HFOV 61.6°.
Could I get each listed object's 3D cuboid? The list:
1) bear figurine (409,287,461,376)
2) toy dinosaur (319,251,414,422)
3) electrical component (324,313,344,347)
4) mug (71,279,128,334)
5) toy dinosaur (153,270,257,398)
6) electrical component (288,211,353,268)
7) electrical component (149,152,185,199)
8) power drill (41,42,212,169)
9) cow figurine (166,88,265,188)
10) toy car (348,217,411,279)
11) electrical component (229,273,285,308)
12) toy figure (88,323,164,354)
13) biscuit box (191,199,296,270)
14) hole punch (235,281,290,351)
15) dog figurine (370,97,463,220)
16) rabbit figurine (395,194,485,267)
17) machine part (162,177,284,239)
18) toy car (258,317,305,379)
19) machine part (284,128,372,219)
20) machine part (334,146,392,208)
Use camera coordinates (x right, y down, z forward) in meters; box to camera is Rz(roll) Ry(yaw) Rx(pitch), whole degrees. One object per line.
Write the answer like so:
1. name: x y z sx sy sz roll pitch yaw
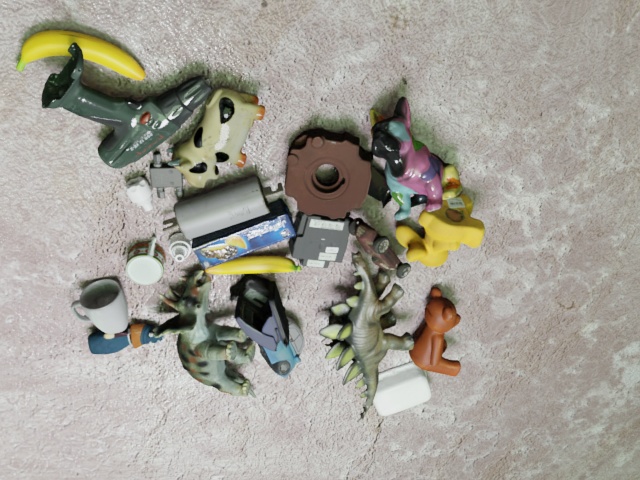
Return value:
1. bear figurine: 0.293 0.219 1.294 0.132 0.120 0.195 10 115 -22
2. toy dinosaur: 0.107 0.232 1.239 0.199 0.105 0.470 -22 119 -16
3. electrical component: 0.047 0.213 1.277 0.078 0.045 0.102 1 122 -11
4. mug: -0.448 0.148 1.109 0.110 0.081 0.107 -16 134 -7
5. toy dinosaur: -0.252 0.253 1.201 0.192 0.131 0.404 10 134 11
6. electrical component: -0.002 -0.003 1.118 0.115 0.058 0.134 9 121 -15
7. electrical component: -0.284 -0.120 1.003 0.063 0.021 0.093 -3 123 -10
8. power drill: -0.320 -0.228 0.874 0.232 0.086 0.207 -39 147 20
9. cow figurine: -0.191 -0.176 0.950 0.127 0.086 0.194 14 121 -27
10. toy car: 0.124 0.024 1.112 0.053 0.089 0.202 -51 144 -5
11. electrical component: -0.131 0.123 1.178 0.119 0.048 0.075 29 113 -27
12. toy figure: -0.420 0.211 1.168 0.154 0.064 0.057 -9 86 -12
13. biscuit box: -0.152 -0.012 1.077 0.203 0.063 0.059 -21 125 2
14. hole punch: -0.115 0.162 1.104 0.092 0.142 0.115 -20 110 0
15. dog figurine: 0.175 -0.162 1.025 0.109 0.191 0.219 -9 107 44
16. rabbit figurine: 0.249 0.003 1.142 0.162 0.122 0.173 -12 146 -17
17. machine part: -0.186 -0.061 1.028 0.243 0.079 0.079 -17 124 0
18. toy car: -0.091 0.228 1.233 0.103 0.109 0.161 -29 115 -20
19. machine part: 0.015 -0.123 1.022 0.179 0.056 0.179 1 118 2
20. machine part: 0.099 -0.124 1.074 0.138 0.039 0.084 38 103 -28
